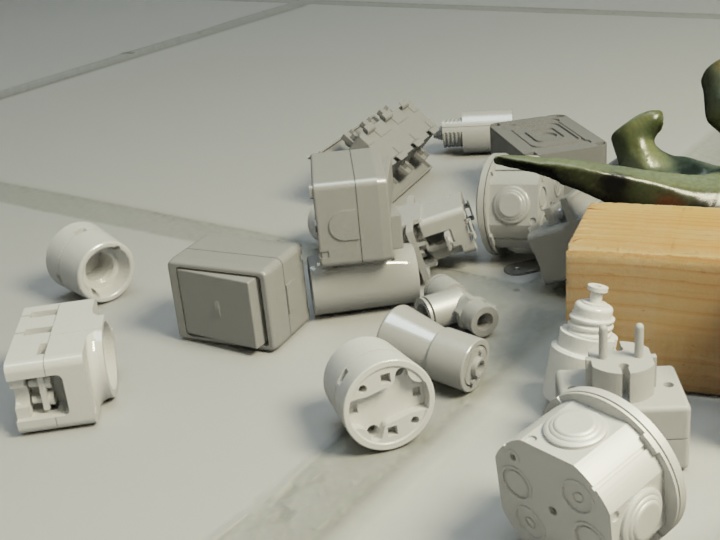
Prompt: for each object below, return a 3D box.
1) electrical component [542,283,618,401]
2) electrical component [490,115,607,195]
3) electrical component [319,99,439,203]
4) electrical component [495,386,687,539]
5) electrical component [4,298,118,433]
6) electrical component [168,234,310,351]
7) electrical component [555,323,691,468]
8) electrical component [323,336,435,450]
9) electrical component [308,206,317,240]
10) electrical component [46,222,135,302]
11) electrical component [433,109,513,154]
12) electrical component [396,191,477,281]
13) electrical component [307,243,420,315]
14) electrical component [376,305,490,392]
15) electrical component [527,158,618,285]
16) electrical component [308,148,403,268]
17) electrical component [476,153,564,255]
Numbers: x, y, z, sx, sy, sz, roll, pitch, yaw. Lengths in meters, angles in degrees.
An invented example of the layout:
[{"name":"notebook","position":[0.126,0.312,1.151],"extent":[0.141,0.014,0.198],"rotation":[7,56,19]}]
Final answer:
[{"name":"electrical component","position":[0.132,0.046,0.627],"extent":[0.040,0.078,0.040],"rotation":[7,15,-2]},{"name":"electrical component","position":[0.167,-0.094,0.961],"extent":[0.078,0.057,0.113],"rotation":[-9,24,-9]},{"name":"electrical component","position":[0.023,-0.111,1.007],"extent":[0.079,0.063,0.121],"rotation":[42,35,3]},{"name":"electrical component","position":[0.106,0.099,0.502],"extent":[0.051,0.080,0.080],"rotation":[-29,32,-32]},{"name":"electrical component","position":[-0.189,0.059,0.692],"extent":[0.056,0.050,0.089],"rotation":[-8,23,-5]},{"name":"electrical component","position":[-0.092,0.015,0.758],"extent":[0.096,0.061,0.061],"rotation":[6,26,25]},{"name":"electrical component","position":[0.140,0.063,0.579],"extent":[0.066,0.076,0.047],"rotation":[-3,23,5]},{"name":"electrical component","position":[0.009,0.069,0.623],"extent":[0.055,0.055,0.047],"rotation":[-13,21,-16]},{"name":"electrical component","position":[-0.004,-0.031,0.871],"extent":[0.043,0.043,0.081],"rotation":[-18,27,-28]},{"name":"electrical component","position":[-0.210,-0.005,0.842],"extent":[0.055,0.055,0.047],"rotation":[-23,33,-36]},{"name":"electrical component","position":[0.115,-0.141,1.098],"extent":[0.081,0.043,0.043],"rotation":[-1,24,9]},{"name":"electrical component","position":[0.058,-0.030,0.838],"extent":[0.064,0.042,0.081],"rotation":[-17,22,10]},{"name":"electrical component","position":[0.000,0.000,0.797],"extent":[0.077,0.043,0.079],"rotation":[-7,23,-5]},{"name":"electrical component","position":[0.048,0.051,0.674],"extent":[0.065,0.044,0.044],"rotation":[17,32,33]},{"name":"electrical component","position":[0.181,-0.034,0.800],"extent":[0.063,0.078,0.121],"rotation":[-15,12,42]},{"name":"electrical component","position":[-0.004,-0.049,0.774],"extent":[0.061,0.061,0.096],"rotation":[-6,22,-1]},{"name":"electrical component","position":[0.125,-0.051,0.839],"extent":[0.051,0.080,0.080],"rotation":[3,24,27]}]
